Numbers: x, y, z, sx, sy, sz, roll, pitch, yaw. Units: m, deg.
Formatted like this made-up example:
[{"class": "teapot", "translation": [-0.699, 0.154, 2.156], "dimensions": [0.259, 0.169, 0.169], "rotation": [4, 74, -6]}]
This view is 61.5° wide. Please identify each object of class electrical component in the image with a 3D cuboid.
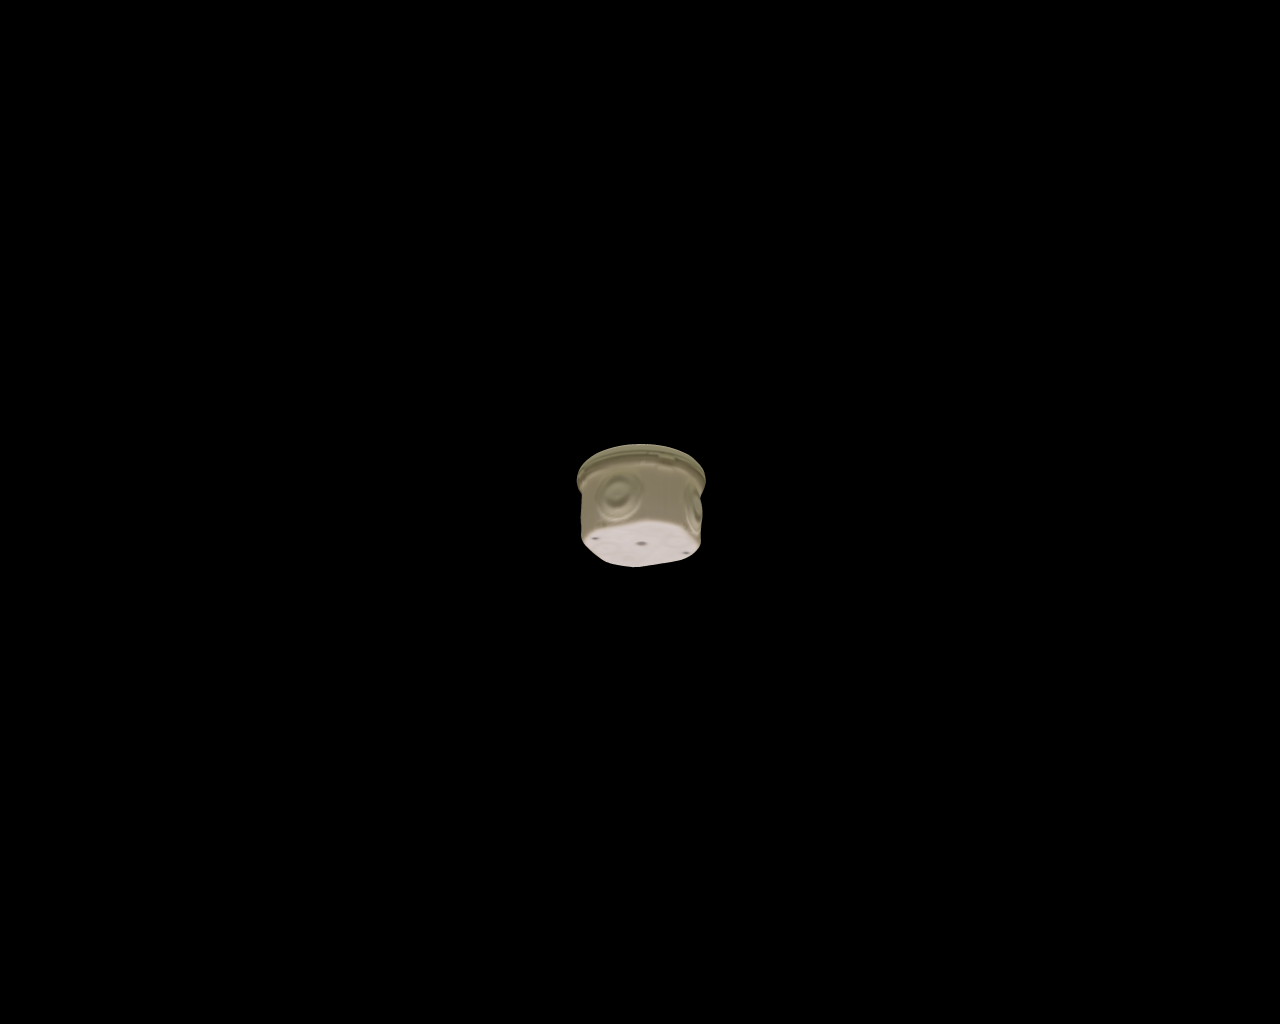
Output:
[{"class": "electrical component", "translation": [0.001, -0.003, 0.650], "dimensions": [0.080, 0.051, 0.080], "rotation": [0, -26, 0]}]
